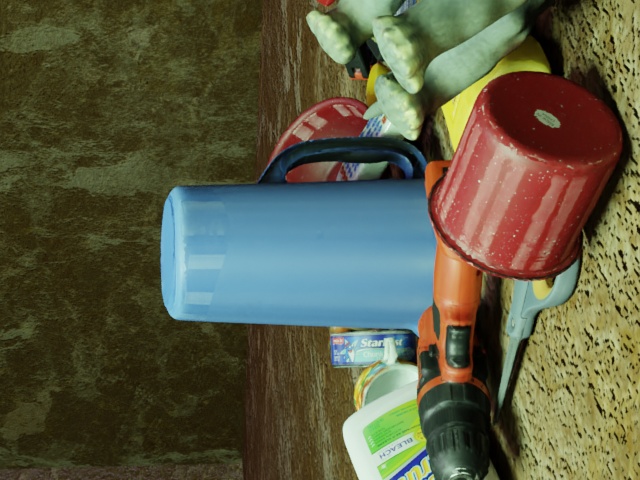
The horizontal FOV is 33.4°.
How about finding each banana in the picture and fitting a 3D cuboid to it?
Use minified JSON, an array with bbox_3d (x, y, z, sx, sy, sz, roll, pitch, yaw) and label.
[{"bbox_3d":[0.075,-0.138,1.066,0.198,0.037,0.070,-128,51,-76],"label":"banana"}]

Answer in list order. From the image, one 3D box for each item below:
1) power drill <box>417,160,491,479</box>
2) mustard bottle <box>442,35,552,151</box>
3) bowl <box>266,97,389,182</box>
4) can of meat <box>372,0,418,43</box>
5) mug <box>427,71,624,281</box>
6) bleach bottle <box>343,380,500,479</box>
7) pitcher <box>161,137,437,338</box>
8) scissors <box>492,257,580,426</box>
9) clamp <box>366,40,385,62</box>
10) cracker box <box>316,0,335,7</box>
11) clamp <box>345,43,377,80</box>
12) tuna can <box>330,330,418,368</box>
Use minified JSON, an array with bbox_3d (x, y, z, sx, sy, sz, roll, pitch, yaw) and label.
[{"bbox_3d":[0.096,0.053,0.736,0.184,0.057,0.188,-88,1,-58],"label":"power drill"},{"bbox_3d":[0.108,-0.130,0.739,0.191,0.058,0.096,-98,14,-49],"label":"mustard bottle"},{"bbox_3d":[0.016,-0.059,1.070,0.162,0.055,0.162,-21,58,37],"label":"bowl"},{"bbox_3d":[0.069,-0.215,0.917,0.102,0.057,0.084,5,-93,-72],"label":"can of meat"},{"bbox_3d":[0.117,-0.046,0.595,0.082,0.093,0.117,105,-176,-46],"label":"mug"},{"bbox_3d":[0.095,0.192,0.750,0.251,0.102,0.068,-125,11,-65],"label":"bleach bottle"},{"bbox_3d":[-0.006,0.001,0.882,0.149,0.242,0.145,-117,31,-62],"label":"pitcher"},{"bbox_3d":[0.136,0.055,0.687,0.096,0.016,0.202,-109,21,-67],"label":"scissors"},{"bbox_3d":[0.074,-0.224,1.063,0.210,0.036,0.164,115,153,-76],"label":"clamp"},{"bbox_3d":[0.058,-0.267,0.670,0.213,0.072,0.164,-52,2,-10],"label":"cracker box"},{"bbox_3d":[0.039,-0.261,1.175,0.120,0.039,0.171,-18,-70,-55],"label":"clamp"},{"bbox_3d":[0.053,0.105,1.030,0.086,0.086,0.034,141,127,-80],"label":"tuna can"}]
